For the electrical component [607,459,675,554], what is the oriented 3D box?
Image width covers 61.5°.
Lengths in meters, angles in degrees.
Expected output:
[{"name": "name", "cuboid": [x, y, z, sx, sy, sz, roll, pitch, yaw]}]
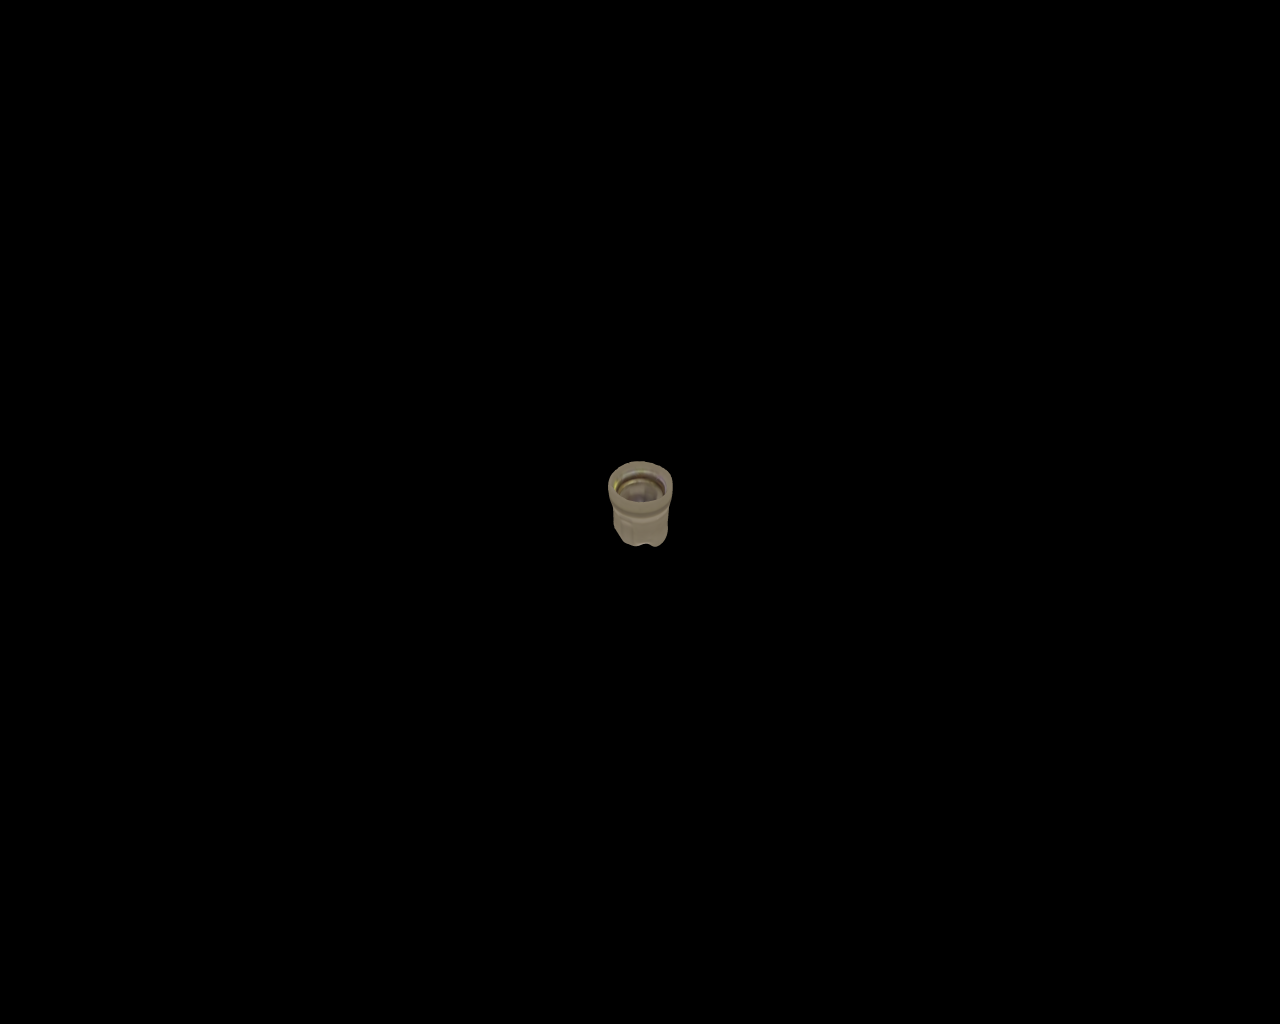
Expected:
[{"name": "electrical component", "cuboid": [0.001, -0.003, 0.650, 0.040, 0.046, 0.040, 0, 45, 0]}]
